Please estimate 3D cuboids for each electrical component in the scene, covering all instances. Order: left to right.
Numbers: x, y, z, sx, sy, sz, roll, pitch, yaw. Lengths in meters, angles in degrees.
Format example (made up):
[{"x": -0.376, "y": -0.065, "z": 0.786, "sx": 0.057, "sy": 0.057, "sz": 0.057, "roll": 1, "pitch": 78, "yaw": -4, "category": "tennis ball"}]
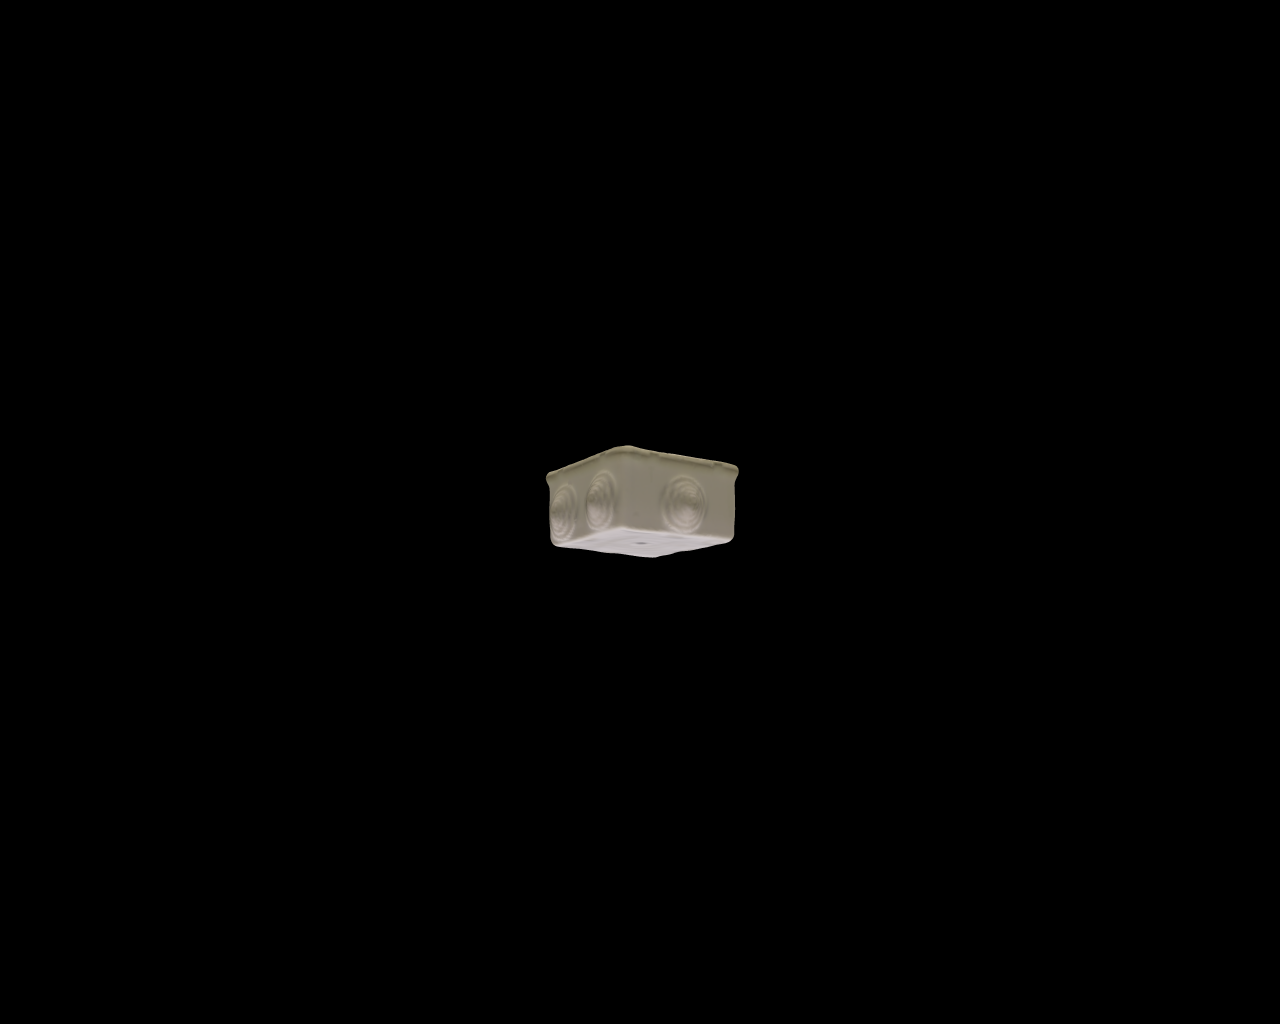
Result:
[{"x": 0.001, "y": -0.003, "z": 0.650, "sx": 0.100, "sy": 0.048, "sz": 0.099, "roll": 8, "pitch": -14, "yaw": -35, "category": "electrical component"}]
